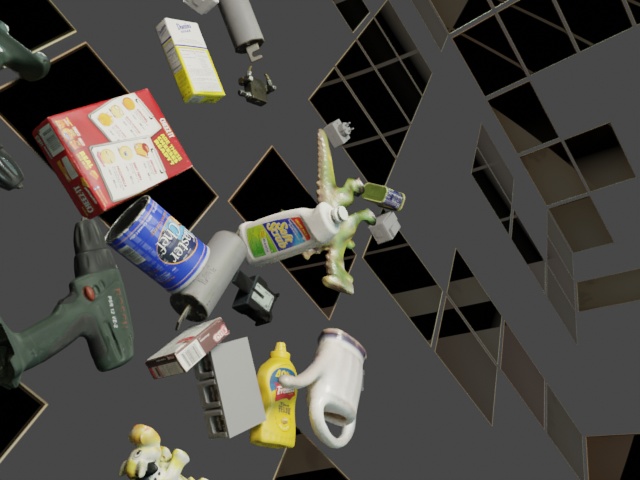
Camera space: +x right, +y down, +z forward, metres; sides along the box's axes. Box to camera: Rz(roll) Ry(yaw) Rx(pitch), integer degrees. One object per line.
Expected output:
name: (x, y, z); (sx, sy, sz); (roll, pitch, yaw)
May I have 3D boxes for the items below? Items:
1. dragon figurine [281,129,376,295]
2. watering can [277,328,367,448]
dragon figurine: (0.004, -0.063, 1.257); (0.245, 0.121, 0.410); (-24, 90, -46)
watering can: (0.017, 0.281, 1.053); (0.340, 0.104, 0.230); (62, 32, -43)
